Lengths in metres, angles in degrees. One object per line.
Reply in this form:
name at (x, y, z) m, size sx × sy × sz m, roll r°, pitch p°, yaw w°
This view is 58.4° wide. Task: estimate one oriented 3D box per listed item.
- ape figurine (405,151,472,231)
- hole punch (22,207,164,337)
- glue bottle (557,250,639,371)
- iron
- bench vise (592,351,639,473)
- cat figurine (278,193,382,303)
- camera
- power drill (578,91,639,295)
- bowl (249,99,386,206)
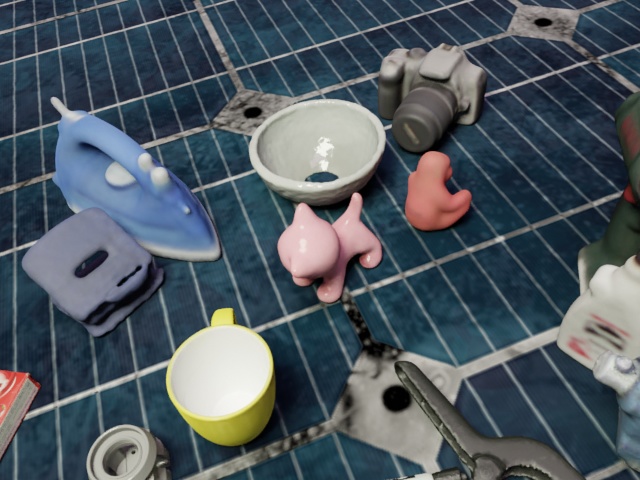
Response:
ape figurine at (0.130, -0.061, 0.649) m, size 0.076 × 0.092 × 0.077 m, roll -29°, pitch 51°, yaw -17°
hole punch at (-0.242, 0.032, 0.622) m, size 0.100 × 0.091 × 0.109 m, roll 27°, pitch 58°, yaw 28°
glue bottle at (0.252, 0.055, 0.477) m, size 0.078 × 0.173 × 0.037 m, roll 29°, pitch 59°, yaw 29°
iron at (-0.223, -0.077, 0.681) m, size 0.257 × 0.142 × 0.119 m, roll 27°, pitch 58°, yaw 28°
bench vise at (0.305, 0.119, 0.381) m, size 0.207 × 0.220 × 0.121 m, roll 3°, pitch 49°, yaw 11°
cat figurine at (0.005, 0.002, 0.595) m, size 0.067 × 0.118 × 0.128 m, roll 32°, pitch 60°, yaw 30°
camera at (0.133, -0.191, 0.757) m, size 0.142 × 0.101 × 0.137 m, roll 19°, pitch 54°, yaw 23°
power drill at (0.293, -0.016, 0.509) m, size 0.075 × 0.209 × 0.229 m, roll 5°, pitch 50°, yaw 12°
bowl at (0.000, -0.098, 0.712) m, size 0.167 × 0.075 × 0.167 m, roll -4°, pitch 49°, yaw 5°
